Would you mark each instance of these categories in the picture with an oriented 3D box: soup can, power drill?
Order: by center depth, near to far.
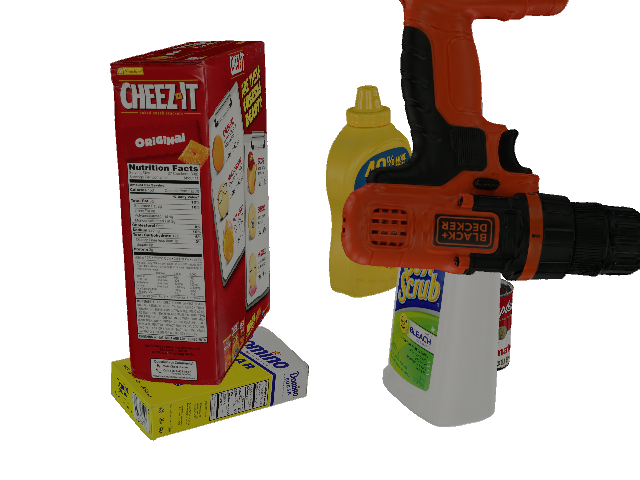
[{"bbox_3d":[0.107,-0.071,0.615,0.184,0.187,0.057,3,-1,-5],"label":"power drill"},{"bbox_3d":[0.203,0.104,1.326,0.068,0.102,0.068,-1,18,0],"label":"soup can"}]

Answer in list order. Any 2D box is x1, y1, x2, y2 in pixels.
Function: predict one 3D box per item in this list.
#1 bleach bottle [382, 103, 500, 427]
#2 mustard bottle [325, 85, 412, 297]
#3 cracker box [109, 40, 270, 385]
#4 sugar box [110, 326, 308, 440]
[{"bbox_3d":[0.096,0.009,0.812,0.068,0.251,0.103,-7,20,-23],"label":"bleach bottle"},{"bbox_3d":[0.047,-0.049,1.001,0.096,0.192,0.058,-20,25,-39],"label":"mustard bottle"},{"bbox_3d":[-0.086,-0.027,0.751,0.072,0.214,0.164,1,15,10],"label":"cracker box"},{"bbox_3d":[-0.109,0.138,1.063,0.175,0.048,0.093,-14,31,-31],"label":"sugar box"}]
